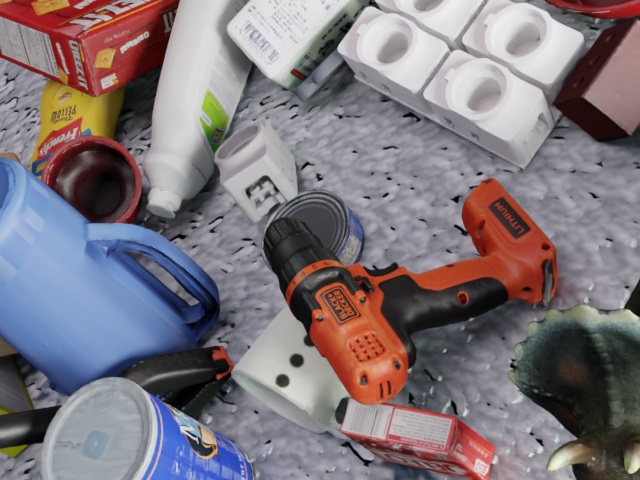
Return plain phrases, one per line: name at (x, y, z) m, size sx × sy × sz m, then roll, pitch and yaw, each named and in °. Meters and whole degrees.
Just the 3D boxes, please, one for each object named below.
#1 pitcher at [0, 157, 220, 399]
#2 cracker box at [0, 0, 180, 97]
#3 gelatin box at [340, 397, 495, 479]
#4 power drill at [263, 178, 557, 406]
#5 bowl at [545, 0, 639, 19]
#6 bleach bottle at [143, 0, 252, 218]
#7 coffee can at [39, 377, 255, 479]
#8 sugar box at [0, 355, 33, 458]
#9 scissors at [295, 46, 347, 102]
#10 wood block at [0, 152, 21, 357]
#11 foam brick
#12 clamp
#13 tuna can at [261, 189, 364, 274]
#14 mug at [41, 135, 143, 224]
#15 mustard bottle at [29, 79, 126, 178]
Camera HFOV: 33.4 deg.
pitcher at (-0.206, 0.038, 0.884) m, size 0.145 × 0.242 × 0.149 m, roll 19°, pitch 68°, yaw 40°
cracker box at (-0.239, -0.237, 1.137) m, size 0.164 × 0.072 × 0.214 m, roll -34°, pitch 40°, yaw -32°
gelatin box at (0.070, 0.143, 0.758) m, size 0.089 × 0.073 × 0.030 m, roll 6°, pitch 67°, yaw 34°
power drill at (0.066, 0.021, 0.799) m, size 0.187 × 0.057 × 0.184 m, roll -24°, pitch 49°, yaw -12°
bowl at (0.253, -0.238, 0.881) m, size 0.162 × 0.055 × 0.162 m, roll -16°, pitch 56°, yaw 24°
bleach bottle at (-0.120, -0.142, 1.029) m, size 0.068 × 0.102 × 0.250 m, roll 5°, pitch 66°, yaw 26°
coffee can at (-0.129, 0.178, 0.819) m, size 0.103 × 0.140 × 0.103 m, roll -16°, pitch 56°, yaw 24°
sugar box at (-0.333, 0.119, 1.015) m, size 0.048 × 0.093 × 0.176 m, roll -43°, pitch 48°, yaw 4°
scissors at (0.053, -0.200, 0.979) m, size 0.202 × 0.016 × 0.096 m, roll -43°, pitch 4°, yaw 5°
wood block at (-0.314, 0.009, 1.051) m, size 0.206 × 0.090 × 0.091 m, roll 51°, pitch 139°, yaw 41°
foam brick at (0.228, -0.122, 0.817) m, size 0.078 × 0.051 × 0.053 m, roll -54°, pitch 10°, yaw -7°
clamp at (-0.169, 0.144, 0.869) m, size 0.210 × 0.164 × 0.036 m, roll -33°, pitch 53°, yaw -2°
tuna can at (-0.006, 0.001, 0.917) m, size 0.086 × 0.033 × 0.086 m, roll -16°, pitch 56°, yaw 24°
mug at (-0.226, -0.046, 1.022) m, size 0.117 × 0.081 × 0.093 m, roll -8°, pitch 85°, yaw -4°
mustard bottle at (-0.258, -0.092, 1.116) m, size 0.096 × 0.058 × 0.191 m, roll -13°, pitch 57°, yaw 23°
